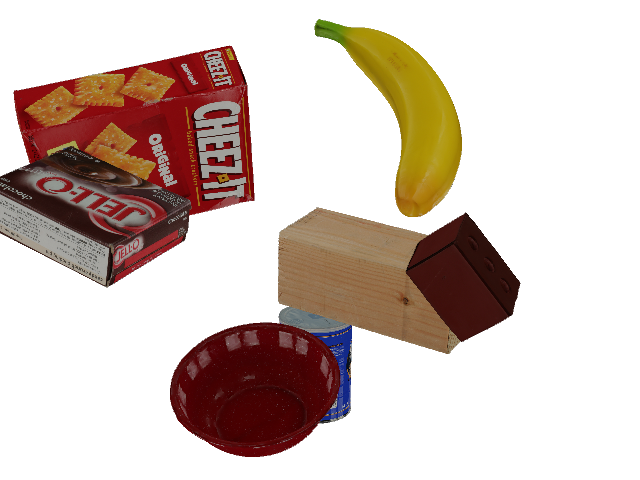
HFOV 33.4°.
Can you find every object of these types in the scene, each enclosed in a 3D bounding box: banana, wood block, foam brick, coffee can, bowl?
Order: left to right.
[{"bbox_3d":[-0.059,0.152,1.015,0.162,0.055,0.162,-4,38,3],"label":"bowl"},{"bbox_3d":[-0.007,0.169,1.483,0.103,0.140,0.103,1,16,0],"label":"coffee can"},{"bbox_3d":[0.064,0.040,1.155,0.206,0.091,0.090,15,28,26],"label":"wood block"},{"bbox_3d":[0.053,-0.082,0.682,0.069,0.037,0.198,-10,44,-12],"label":"banana"},{"bbox_3d":[0.114,0.030,0.847,0.051,0.078,0.053,-32,14,30],"label":"foam brick"}]

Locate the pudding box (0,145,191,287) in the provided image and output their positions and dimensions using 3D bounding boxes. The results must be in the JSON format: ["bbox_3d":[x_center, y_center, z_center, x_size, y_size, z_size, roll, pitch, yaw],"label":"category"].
[{"bbox_3d":[-0.161,-0.019,0.738,0.114,0.039,0.089,22,29,21],"label":"pudding box"}]

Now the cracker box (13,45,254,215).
[{"bbox_3d":[-0.177,-0.090,1.055,0.213,0.072,0.164,-13,-39,-11],"label":"cracker box"}]
